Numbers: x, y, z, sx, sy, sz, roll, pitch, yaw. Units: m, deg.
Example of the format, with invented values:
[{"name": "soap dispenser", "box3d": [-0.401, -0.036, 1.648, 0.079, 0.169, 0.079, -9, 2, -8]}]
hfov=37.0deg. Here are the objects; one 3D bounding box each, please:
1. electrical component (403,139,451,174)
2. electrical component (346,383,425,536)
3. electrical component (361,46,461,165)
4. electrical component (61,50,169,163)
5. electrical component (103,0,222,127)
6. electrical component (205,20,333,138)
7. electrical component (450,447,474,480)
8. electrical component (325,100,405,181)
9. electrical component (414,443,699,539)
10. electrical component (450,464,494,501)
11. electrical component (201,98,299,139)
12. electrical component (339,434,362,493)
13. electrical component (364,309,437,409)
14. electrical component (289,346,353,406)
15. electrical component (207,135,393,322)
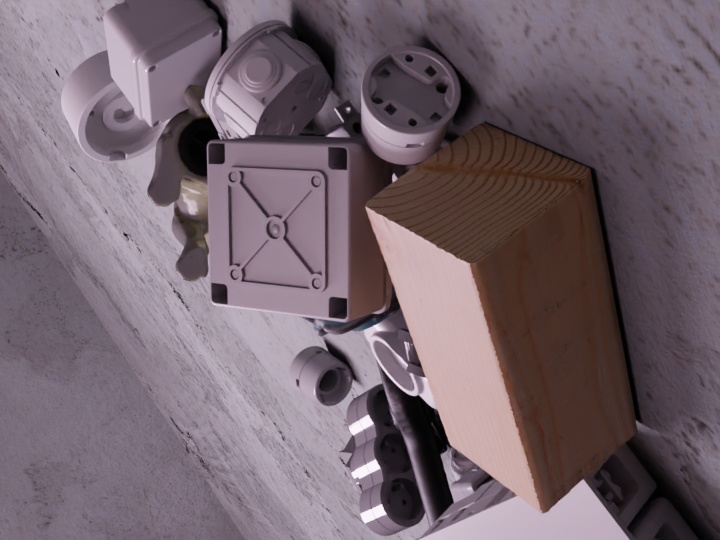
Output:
[{"name": "electrical component", "box3d": [0.040, -0.046, 0.649, 0.048, 0.062, 0.048, 46, 160, 22]}, {"name": "electrical component", "box3d": [0.016, 0.186, 1.033, 0.074, 0.052, 0.138, -38, 54, 48]}, {"name": "electrical component", "box3d": [0.027, -0.092, 0.614, 0.055, 0.055, 0.047, 49, 165, 12]}, {"name": "electrical component", "box3d": [-0.239, -0.166, 1.053, 0.060, 0.108, 0.108, 50, 163, 29]}, {"name": "electrical component", "box3d": [-0.158, -0.176, 0.876, 0.057, 0.078, 0.113, 53, 162, 10]}, {"name": "electrical component", "box3d": [-0.062, -0.125, 0.733, 0.051, 0.080, 0.080, 42, 159, 17]}, {"name": "electrical component", "box3d": [0.097, 0.160, 0.914, 0.043, 0.043, 0.062, 25, 146, 55]}, {"name": "electrical component", "box3d": [0.002, -0.079, 0.712, 0.066, 0.048, 0.055, 56, 154, -7]}, {"name": "electrical component", "box3d": [0.136, 0.193, 0.754, 0.105, 0.060, 0.186, 53, 138, 2]}, {"name": "electrical component", "box3d": [0.130, 0.191, 0.860, 0.096, 0.062, 0.061, 53, 162, 2]}, {"name": "electrical component", "box3d": [-0.080, -0.122, 0.804, 0.042, 0.064, 0.081, 22, 143, 56]}, {"name": "electrical component", "box3d": [0.022, 0.185, 1.098, 0.064, 0.081, 0.042, 0, 131, 34]}, {"name": "electrical component", "box3d": [0.048, 0.056, 0.820, 0.095, 0.059, 0.053, 45, 160, 24]}, {"name": "electrical component", "box3d": [-0.041, 0.115, 1.153, 0.047, 0.055, 0.055, 25, 147, 49]}, {"name": "electrical component", "box3d": [-0.038, -0.028, 0.672, 0.109, 0.056, 0.108, 6, 101, 30]}]
